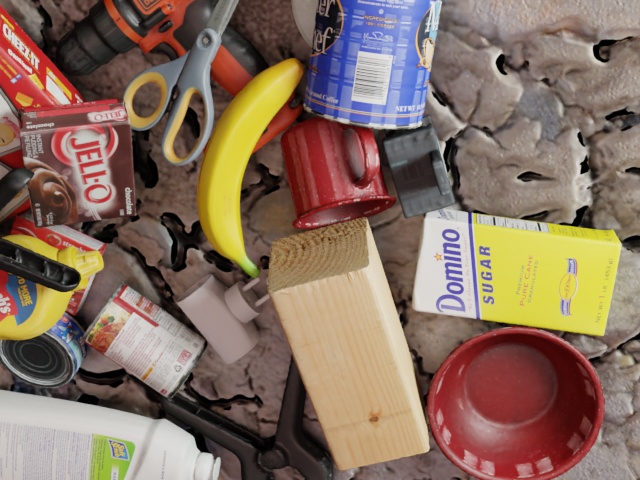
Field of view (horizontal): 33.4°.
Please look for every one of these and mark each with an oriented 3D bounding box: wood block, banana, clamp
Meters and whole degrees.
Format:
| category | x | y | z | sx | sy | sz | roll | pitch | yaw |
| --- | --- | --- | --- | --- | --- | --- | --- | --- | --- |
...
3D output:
| category | x | y | z | sx | sy | sz | roll | pitch | yaw |
| --- | --- | --- | --- | --- | --- | --- | --- | --- | --- |
| wood block | 0.028 | 0.096 | 0.961 | 0.091 | 0.090 | 0.206 | -14 | 119 | 9 |
| banana | -0.067 | -0.066 | 0.915 | 0.069 | 0.037 | 0.198 | 10 | 111 | -9 |
| clamp | -0.056 | 0.208 | 1.057 | 0.165 | 0.036 | 0.210 | -16 | 104 | 15 |
| clamp | -0.294 | -0.011 | 0.915 | 0.171 | 0.039 | 0.120 | 3 | 120 | 15 |

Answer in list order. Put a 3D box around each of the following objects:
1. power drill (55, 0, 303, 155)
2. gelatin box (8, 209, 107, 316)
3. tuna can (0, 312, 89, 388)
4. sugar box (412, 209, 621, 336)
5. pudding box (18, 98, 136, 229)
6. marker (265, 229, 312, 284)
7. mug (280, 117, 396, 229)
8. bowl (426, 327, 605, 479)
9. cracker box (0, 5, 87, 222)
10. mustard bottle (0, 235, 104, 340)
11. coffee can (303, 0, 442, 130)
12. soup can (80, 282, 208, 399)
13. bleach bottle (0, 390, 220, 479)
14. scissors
| category | x | y | z | sx | sy | sz | roll | pitch | yaw |
| --- | --- | --- | --- | --- | --- | --- | --- | --- | --- |
| power drill | -0.119 | -0.150 | 0.942 | 0.185 | 0.057 | 0.187 | -33 | 102 | 18 |
| gelatin box | -0.260 | 0.021 | 1.023 | 0.089 | 0.030 | 0.073 | 24 | 108 | -2 |
| tuna can | -0.270 | 0.103 | 1.033 | 0.086 | 0.033 | 0.086 | 8 | 129 | 10 |
| sugar box | 0.176 | 0.028 | 0.973 | 0.176 | 0.048 | 0.093 | 6 | 108 | 3 |
| pudding box | -0.206 | -0.065 | 0.912 | 0.090 | 0.039 | 0.113 | -7 | 140 | -12 |
| marker | -0.007 | 0.001 | 0.997 | 0.020 | 0.020 | 0.121 | 40 | 107 | -7 |
| mug | 0.017 | -0.064 | 0.921 | 0.093 | 0.117 | 0.081 | -9 | 80 | -24 |
| bowl | 0.181 | 0.148 | 1.003 | 0.162 | 0.055 | 0.162 | 2 | 107 | 5 |
| cracker box | -0.319 | -0.090 | 0.940 | 0.214 | 0.072 | 0.164 | -26 | 137 | 13 |
| mustard bottle | -0.290 | 0.048 | 0.979 | 0.191 | 0.058 | 0.096 | -18 | 75 | 4 |
| coffee can | 0.045 | -0.171 | 0.872 | 0.103 | 0.102 | 0.140 | 9 | 109 | 3 |
| soup can | -0.166 | 0.096 | 1.017 | 0.102 | 0.068 | 0.069 | 35 | 107 | -6 |
| bleach bottle | -0.224 | 0.214 | 1.051 | 0.251 | 0.068 | 0.102 | 9 | 107 | 8 |
| scissors | -0.112 | -0.164 | 0.896 | 0.096 | 0.016 | 0.202 | 17 | 101 | 19 |
